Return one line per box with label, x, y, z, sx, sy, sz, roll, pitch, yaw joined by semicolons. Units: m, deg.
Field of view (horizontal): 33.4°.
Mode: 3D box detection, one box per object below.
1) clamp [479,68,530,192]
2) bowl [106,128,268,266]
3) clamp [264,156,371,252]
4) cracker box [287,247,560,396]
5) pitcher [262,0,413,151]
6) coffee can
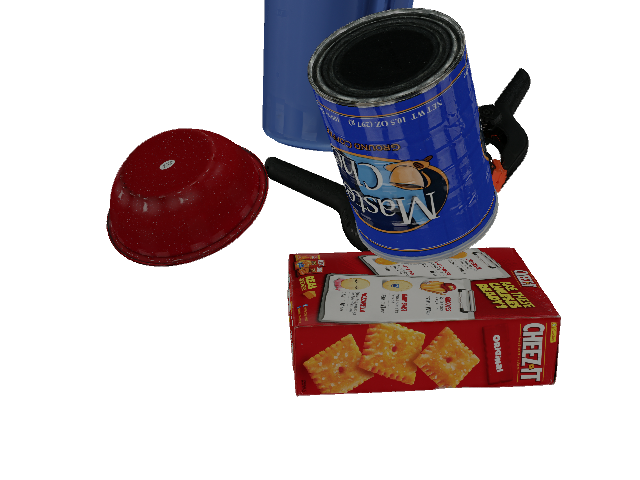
clamp;0.146;-0.117;1.033;0.120;0.039;0.171;4;44;4
bowl;-0.133;-0.053;0.989;0.162;0.162;0.055;0;-41;20
clamp;0.043;-0.041;1.194;0.164;0.210;0.036;-13;-37;-23
cracker box;0.080;0.067;0.923;0.213;0.072;0.164;-1;20;-3
pitcher;0.017;-0.200;0.900;0.145;0.243;0.149;8;17;11
coffee can;0.058;-0.068;0.717;0.103;0.140;0.103;-11;42;10
